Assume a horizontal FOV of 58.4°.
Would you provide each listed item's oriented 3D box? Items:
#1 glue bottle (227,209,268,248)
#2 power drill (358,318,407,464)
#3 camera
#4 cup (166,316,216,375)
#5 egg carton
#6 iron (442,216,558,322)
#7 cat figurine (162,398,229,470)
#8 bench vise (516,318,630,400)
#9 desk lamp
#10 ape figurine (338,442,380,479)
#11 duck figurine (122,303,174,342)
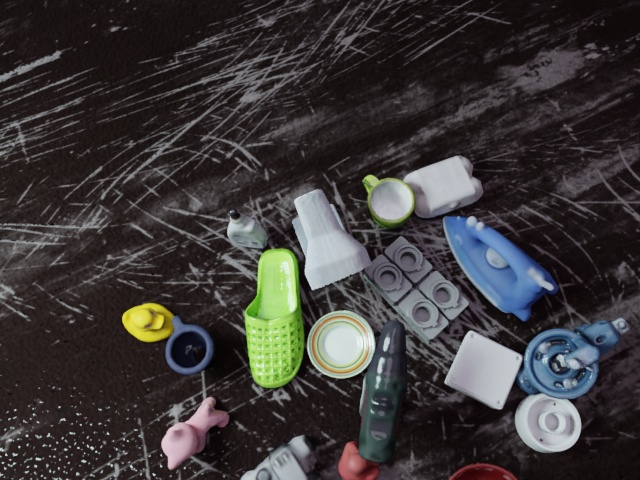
[{"bbox_3d":[-0.152,-0.026,1.125,0.078,0.173,0.037,9,74,7],"label":"glue bottle"},{"bbox_3d":[0.110,0.264,0.998,0.075,0.208,0.230,7,73,7],"label":"power drill"},{"bbox_3d":[-0.049,0.438,1.011,0.143,0.101,0.136,-36,74,-7],"label":"camera"},{"bbox_3d":[-0.245,0.204,1.100,0.092,0.095,0.117,-30,73,-5],"label":"cup"},{"bbox_3d":[0.252,-0.107,1.176,0.150,0.069,0.107,-21,72,-3],"label":"egg carton"},{"bbox_3d":[0.336,0.026,1.091,0.119,0.141,0.258,-42,75,-9],"label":"iron"},{"bbox_3d":[-0.235,0.349,1.043,0.067,0.118,0.128,38,79,14],"label":"cat figurine"},{"bbox_3d":[0.445,0.185,0.993,0.121,0.220,0.207,40,79,15],"label":"bench vise"},{"bbox_3d":[0.010,0.004,1.083,0.118,0.213,0.203,-23,72,-3],"label":"desk lamp"},{"bbox_3d":[0.067,0.399,1.020,0.076,0.092,0.077,-23,72,-3],"label":"ape figurine"},{"bbox_3d":[-0.344,0.158,1.126,0.104,0.086,0.077,9,74,7],"label":"duck figurine"}]
